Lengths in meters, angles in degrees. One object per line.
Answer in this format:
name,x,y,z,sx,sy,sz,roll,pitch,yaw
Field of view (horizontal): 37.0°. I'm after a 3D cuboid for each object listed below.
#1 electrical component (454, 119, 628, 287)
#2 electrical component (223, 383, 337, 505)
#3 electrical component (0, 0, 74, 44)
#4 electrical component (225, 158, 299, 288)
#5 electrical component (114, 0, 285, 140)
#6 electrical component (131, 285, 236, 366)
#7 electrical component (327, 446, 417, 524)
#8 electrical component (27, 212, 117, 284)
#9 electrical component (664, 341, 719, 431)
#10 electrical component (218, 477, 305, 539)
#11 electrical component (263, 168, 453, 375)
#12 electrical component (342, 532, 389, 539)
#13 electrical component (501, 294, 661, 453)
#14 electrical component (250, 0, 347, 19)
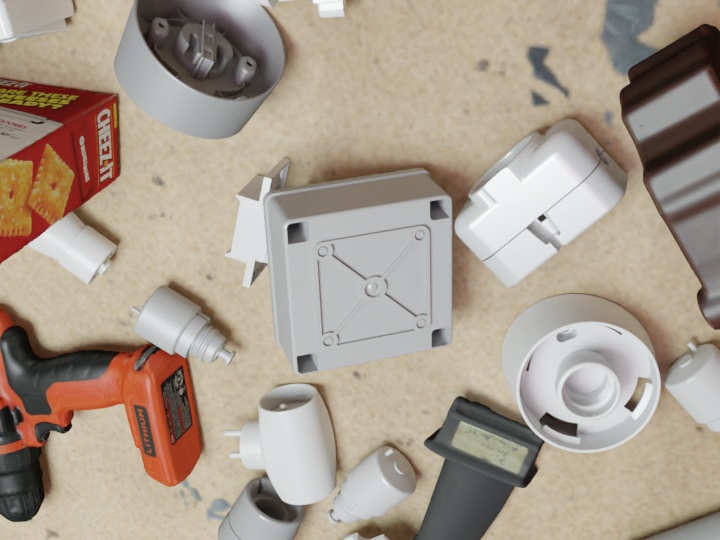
electrical component,0.106,-0.044,0.653,0.059,0.053,0.095,46,118,-5
electrical component,-0.062,0.127,0.786,0.079,0.043,0.077,-4,111,19
electrical component,-0.235,-0.171,0.682,0.062,0.096,0.061,-6,111,20
electrical component,-0.050,-0.028,0.717,0.064,0.042,0.081,17,117,6
electrical component,-0.099,-0.130,0.659,0.099,0.099,0.064,37,124,-1
electrical component,-0.125,0.043,0.772,0.078,0.040,0.040,31,118,2
electrical component,0.006,0.161,0.782,0.040,0.040,0.078,45,118,-5
electrical component,-0.208,-0.020,0.771,0.065,0.044,0.044,36,118,-5
electrical component,0.227,0.082,0.677,0.040,0.040,0.078,-39,97,27
electrical component,-0.073,0.190,0.812,0.055,0.055,0.047,30,114,3
electrical component,0.000,0.000,0.675,0.109,0.056,0.108,-10,117,-15
electrical component,0.000,0.232,0.791,0.056,0.050,0.089,43,146,-4
electrical component,0.143,0.067,0.698,0.099,0.064,0.099,1,108,4
electrical component,-0.039,-0.183,0.644,0.055,0.048,0.066,-2,112,10
